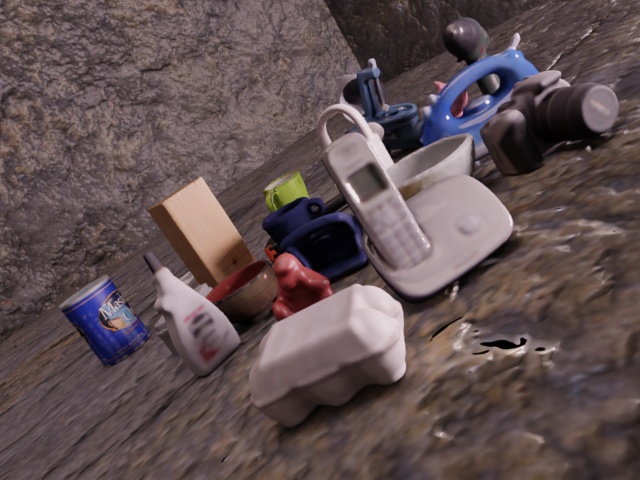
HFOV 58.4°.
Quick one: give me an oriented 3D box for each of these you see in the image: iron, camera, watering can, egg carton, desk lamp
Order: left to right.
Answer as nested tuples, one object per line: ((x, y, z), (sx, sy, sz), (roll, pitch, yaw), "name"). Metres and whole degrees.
((0.008, 0.102, 0.520), (0.150, 0.069, 0.107), (-28, 14, 13), "egg carton")
((0.066, -0.147, 0.997), (0.100, 0.194, 0.173), (-27, 15, 19), "watering can")
((0.118, -0.319, 1.439), (0.118, 0.214, 0.203), (-31, 14, 4), "desk lamp")
((0.256, -0.221, 0.954), (0.258, 0.141, 0.118), (-30, 14, 6), "iron")
((0.300, -0.164, 0.748), (0.143, 0.101, 0.136), (-34, 14, -10), "camera")

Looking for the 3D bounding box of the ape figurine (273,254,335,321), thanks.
((-0.027, 0.059, 0.695), (0.077, 0.092, 0.076), (-27, 15, 20), "ape figurine")

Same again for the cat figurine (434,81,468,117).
((0.271, -0.281, 1.182), (0.067, 0.118, 0.127), (-30, 14, 6), "cat figurine")

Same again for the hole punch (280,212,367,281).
((0.008, 0.003, 0.817), (0.108, 0.091, 0.101), (-27, 15, 17), "hole punch")

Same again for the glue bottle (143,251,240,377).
((-0.177, 0.088, 0.743), (0.037, 0.173, 0.078), (-17, 21, 46), "glue bottle")

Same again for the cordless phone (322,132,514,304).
((0.097, -0.043, 0.589), (0.148, 0.185, 0.094), (-34, 14, -10), "cordless phone")

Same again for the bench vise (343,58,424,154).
((0.119, -0.283, 1.298), (0.207, 0.220, 0.121), (-25, 16, 26), "bench vise")

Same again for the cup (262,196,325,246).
((-0.025, -0.016, 0.945), (0.117, 0.095, 0.092), (-23, 17, 32), "cup")

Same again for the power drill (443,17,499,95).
((0.294, -0.310, 1.042), (0.075, 0.208, 0.230), (-25, 16, 26), "power drill")

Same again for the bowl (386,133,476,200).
((0.156, -0.081, 0.824), (0.167, 0.075, 0.167), (-30, 14, 9), "bowl")
